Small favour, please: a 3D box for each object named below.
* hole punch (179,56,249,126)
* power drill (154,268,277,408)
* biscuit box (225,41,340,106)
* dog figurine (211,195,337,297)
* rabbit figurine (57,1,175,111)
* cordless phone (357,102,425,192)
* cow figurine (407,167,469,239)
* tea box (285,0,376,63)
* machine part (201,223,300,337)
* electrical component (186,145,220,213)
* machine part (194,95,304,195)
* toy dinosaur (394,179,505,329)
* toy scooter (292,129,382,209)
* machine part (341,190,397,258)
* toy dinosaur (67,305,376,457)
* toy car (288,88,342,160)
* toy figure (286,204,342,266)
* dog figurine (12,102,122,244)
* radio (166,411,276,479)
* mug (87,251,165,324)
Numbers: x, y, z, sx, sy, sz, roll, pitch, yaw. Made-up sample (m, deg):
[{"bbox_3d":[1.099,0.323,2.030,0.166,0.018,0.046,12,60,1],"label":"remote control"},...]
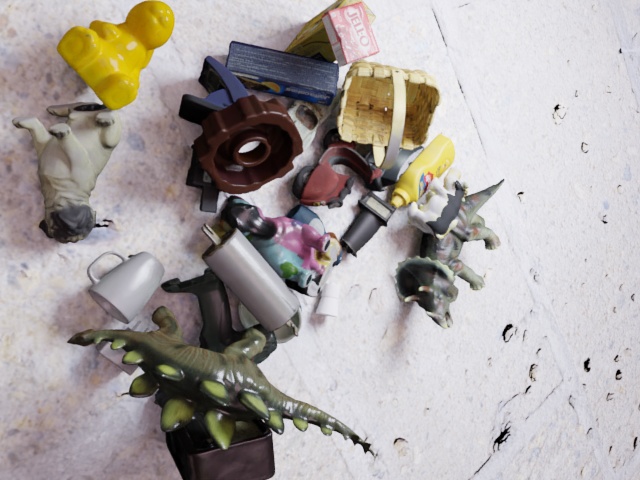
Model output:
[{"bbox_3d":[-0.170,-0.239,0.917,0.116,0.142,0.092,22,76,-16],"label":"hole punch"},{"bbox_3d":[-0.202,0.159,0.920,0.232,0.086,0.207,-20,93,-10],"label":"power drill"},{"bbox_3d":[-0.067,-0.299,0.973,0.203,0.059,0.062,10,82,-9],"label":"biscuit box"},{"bbox_3d":[-0.087,0.004,0.971,0.219,0.191,0.108,27,78,16],"label":"dog figurine"},{"bbox_3d":[-0.292,-0.295,0.827,0.173,0.162,0.121,-42,110,1],"label":"rabbit figurine"},{"bbox_3d":[0.109,-0.206,1.113,0.184,0.089,0.146,45,70,-11],"label":"cordless phone"},{"bbox_3d":[0.268,-0.081,1.138,0.167,0.098,0.068,-47,154,-17],"label":"cow figurine"},{"bbox_3d":[0.014,-0.376,0.992,0.068,0.170,0.098,41,74,-23],"label":"tea box"},{"bbox_3d":[-0.112,0.066,0.886,0.079,0.079,0.243,-46,107,-21],"label":"machine part"},{"bbox_3d":[-0.193,-0.107,0.948,0.075,0.048,0.119,4,89,-29],"label":"electrical component"},{"bbox_3d":[-0.115,-0.153,0.874,0.179,0.179,0.056,-6,55,-30],"label":"machine part"},{"bbox_3d":[0.287,0.004,1.191,0.192,0.131,0.405,29,70,-27],"label":"toy dinosaur"},{"bbox_3d":[0.040,-0.125,1.041,0.135,0.075,0.184,29,69,9],"label":"toy scooter"},{"bbox_3d":[0.093,-0.031,1.109,0.084,0.039,0.139,35,77,-3],"label":"machine part"},{"bbox_3d":[-0.142,0.215,0.799,0.471,0.199,0.105,17,109,-8],"label":"toy dinosaur"},{"bbox_3d":[-0.026,-0.242,1.036,0.073,0.056,0.201,40,72,-24],"label":"toy car"},{"bbox_3d":[-0.004,-0.002,1.054,0.064,0.058,0.154,-42,114,5],"label":"toy figure"},{"bbox_3d":[-0.367,-0.106,0.838,0.172,0.121,0.190,-33,135,-44],"label":"dog figurine"},{"bbox_3d":[-0.170,0.319,0.866,0.131,0.230,0.073,-7,94,-25],"label":"radio"},{"bbox_3d":[-0.314,0.062,0.870,0.109,0.081,0.107,50,57,-16],"label":"mug"}]
